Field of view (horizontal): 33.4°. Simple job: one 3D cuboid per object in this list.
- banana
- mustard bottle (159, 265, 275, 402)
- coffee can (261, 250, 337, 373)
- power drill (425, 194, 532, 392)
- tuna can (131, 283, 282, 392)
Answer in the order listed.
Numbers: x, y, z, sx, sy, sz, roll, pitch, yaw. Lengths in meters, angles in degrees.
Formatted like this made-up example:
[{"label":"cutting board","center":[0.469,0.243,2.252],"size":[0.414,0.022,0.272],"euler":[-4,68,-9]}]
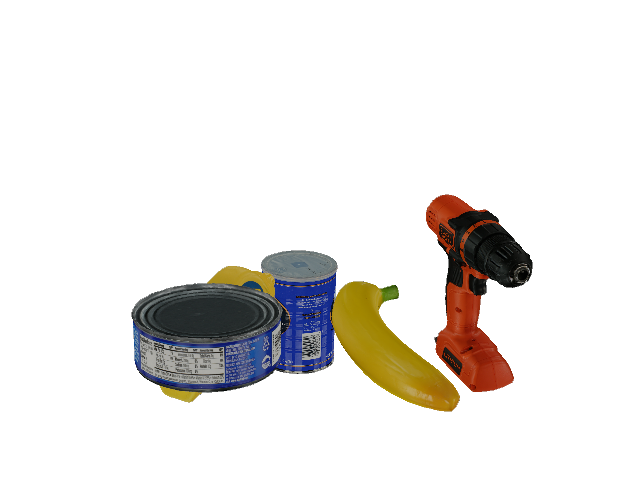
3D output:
[{"label":"banana","center":[0.048,0.072,0.817],"size":[0.069,0.037,0.198],"euler":[-5,24,-8]},{"label":"mustard bottle","center":[-0.099,0.080,1.101],"size":[0.058,0.096,0.191],"euler":[12,28,22]},{"label":"coffee can","center":[-0.030,0.096,1.454],"size":[0.103,0.140,0.103],"euler":[1,20,-1]},{"label":"power drill","center":[0.168,0.061,1.121],"size":[0.057,0.188,0.184],"euler":[-10,25,-15]},{"label":"tuna can","center":[-0.065,0.055,0.614],"size":[0.086,0.034,0.086],"euler":[1,18,0]}]
